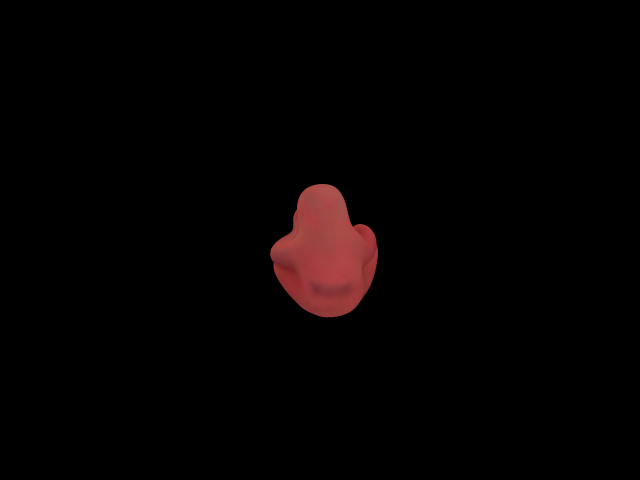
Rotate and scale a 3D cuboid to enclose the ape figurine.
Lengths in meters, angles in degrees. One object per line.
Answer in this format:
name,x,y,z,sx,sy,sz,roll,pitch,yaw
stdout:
ape figurine,0.004,0.001,0.400,0.078,0.092,0.076,0,37,0
